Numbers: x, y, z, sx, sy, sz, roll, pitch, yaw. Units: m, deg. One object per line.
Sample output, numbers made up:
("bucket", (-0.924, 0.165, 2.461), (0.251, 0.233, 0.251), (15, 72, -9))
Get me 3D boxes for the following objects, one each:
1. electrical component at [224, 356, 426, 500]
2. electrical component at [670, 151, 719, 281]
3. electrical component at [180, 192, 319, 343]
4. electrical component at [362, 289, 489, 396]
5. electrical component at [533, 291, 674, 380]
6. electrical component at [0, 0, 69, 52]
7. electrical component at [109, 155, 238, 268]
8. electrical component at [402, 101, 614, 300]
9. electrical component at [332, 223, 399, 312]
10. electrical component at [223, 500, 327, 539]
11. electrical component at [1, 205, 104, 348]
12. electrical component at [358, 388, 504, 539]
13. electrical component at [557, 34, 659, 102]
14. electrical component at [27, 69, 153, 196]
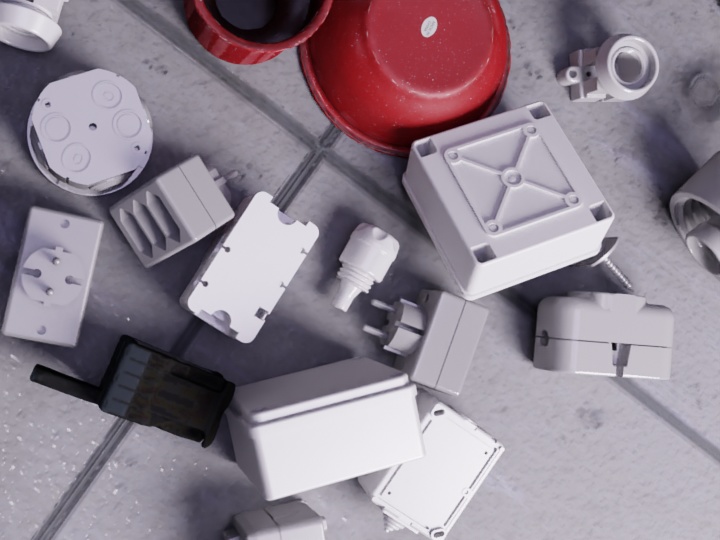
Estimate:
("electrical component", (-0.026, 0.100, 0.704), (0.109, 0.109, 0.056), (-13, 96, -15))
("electrical component", (0.277, -0.028, 0.793), (0.060, 0.108, 0.108), (-37, 99, -7))
("electrical component", (-0.076, -0.002, 0.718), (0.050, 0.056, 0.089), (34, 81, -13))
("electrical component", (0.039, 0.044, 0.754), (0.077, 0.047, 0.065), (22, 84, -14))
("electrical component", (0.179, 0.047, 0.790), (0.095, 0.054, 0.059), (5, 88, -16))
("electrical component", (-0.211, -0.173, 0.687), (0.066, 0.048, 0.055), (15, 78, -15))
("electrical component", (-0.111, -0.046, 0.708), (0.077, 0.066, 0.047), (-39, 101, -42))
("electrical component", (0.101, -0.049, 0.746), (0.109, 0.056, 0.108), (-19, 65, -15))
("electrical component", (0.000, 0.000, 0.750), (0.035, 0.035, 0.061), (31, 84, -13))
("electrical component", (-0.053, 0.210, 0.719), (0.061, 0.062, 0.096), (-9, 92, -16))
("electrical component", (-0.192, 0.004, 0.674), (0.047, 0.076, 0.083), (12, 86, -15))
("electrical component", (0.043, 0.139, 0.751), (0.062, 0.061, 0.096), (35, 88, -13))
("electrical component", (0.188, -0.147, 0.793), (0.066, 0.055, 0.048), (-2, 90, -16))
("electrical component", (-0.173, -0.089, 0.694), (0.080, 0.051, 0.080), (0, 89, -16))
